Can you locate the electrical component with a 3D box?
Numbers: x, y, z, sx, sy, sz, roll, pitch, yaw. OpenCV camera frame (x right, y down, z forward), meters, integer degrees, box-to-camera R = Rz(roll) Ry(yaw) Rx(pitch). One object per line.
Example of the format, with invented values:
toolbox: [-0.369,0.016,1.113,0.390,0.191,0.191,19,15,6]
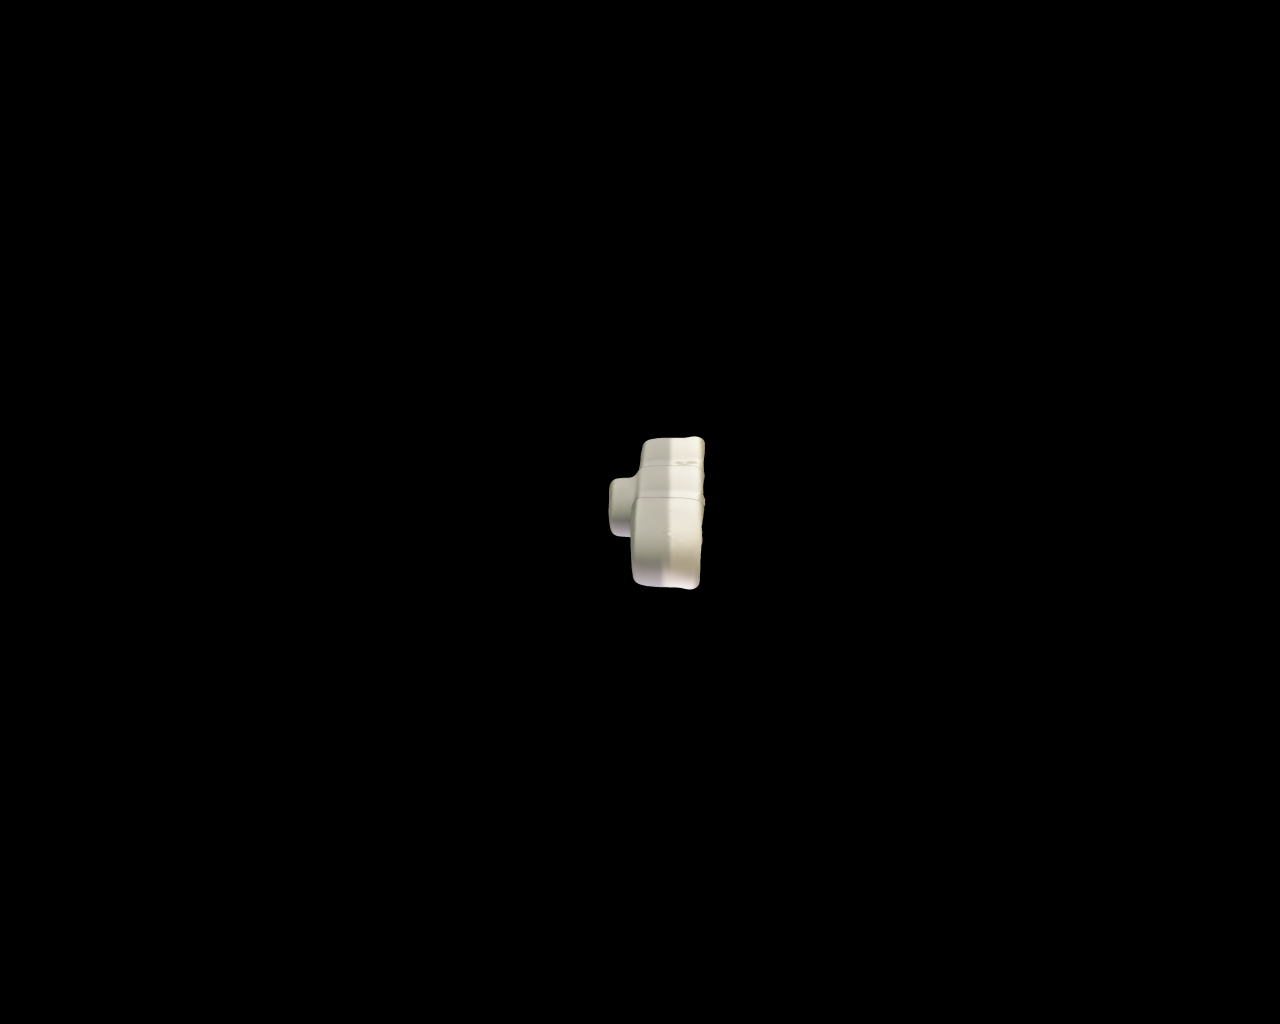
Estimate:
electrical component: [0.001,-0.003,0.650,0.074,0.052,0.138,2,27,3]
